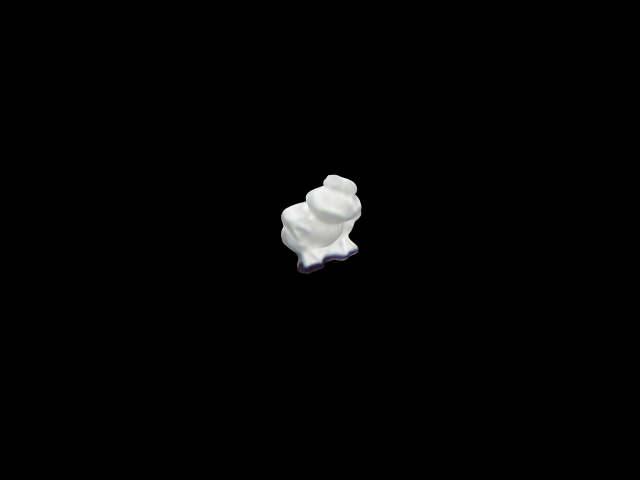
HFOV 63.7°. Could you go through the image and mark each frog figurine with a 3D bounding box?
[{"bbox_3d":[0.003,-0.043,0.850,0.137,0.156,0.125,-6,34,-9],"label":"frog figurine"}]
